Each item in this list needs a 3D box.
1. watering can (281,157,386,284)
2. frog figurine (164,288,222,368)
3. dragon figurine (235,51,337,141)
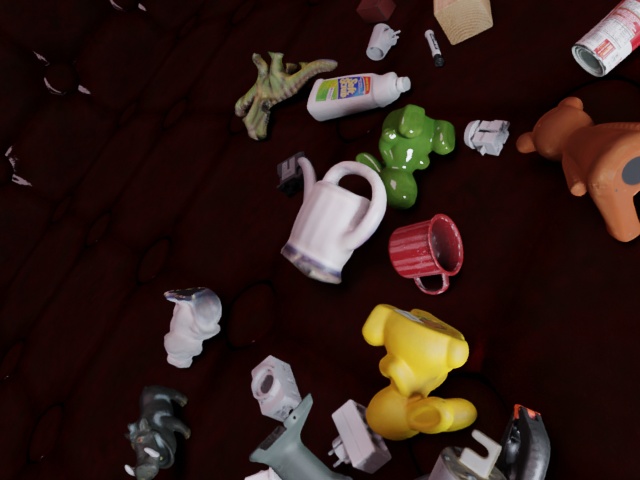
[{"bbox_3d":[0.003,-0.049,0.967,0.224,0.103,0.351,-63,30,1],"label":"watering can"},{"bbox_3d":[-0.264,0.183,1.074,0.137,0.123,0.159,-3,94,34],"label":"frog figurine"},{"bbox_3d":[-0.119,-0.378,1.383,0.414,0.121,0.242,26,97,53],"label":"dragon figurine"}]
